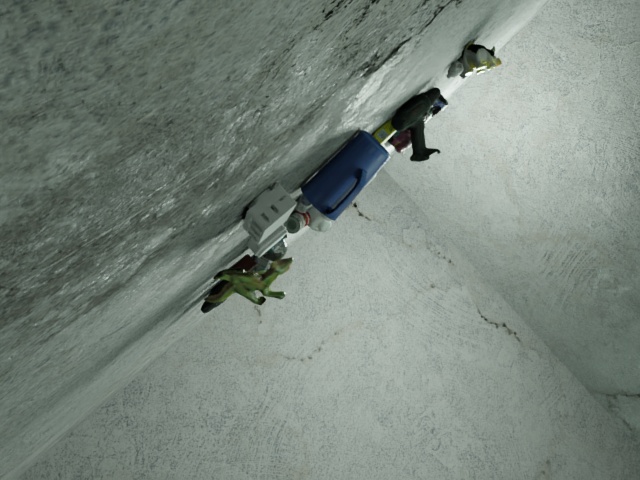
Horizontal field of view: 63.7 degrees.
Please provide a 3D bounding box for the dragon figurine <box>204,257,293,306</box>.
[{"bbox_3d":[-0.267,0.137,1.739,0.409,0.125,0.239,-16,-29,14],"label":"dragon figurine"}]

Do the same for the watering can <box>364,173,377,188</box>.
[{"bbox_3d":[0.125,-0.229,1.905,0.221,0.104,0.353,-41,0,31],"label":"watering can"}]

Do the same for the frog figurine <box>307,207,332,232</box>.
[{"bbox_3d":[0.006,-0.096,1.909,0.123,0.136,0.160,-12,8,-20],"label":"frog figurine"}]
